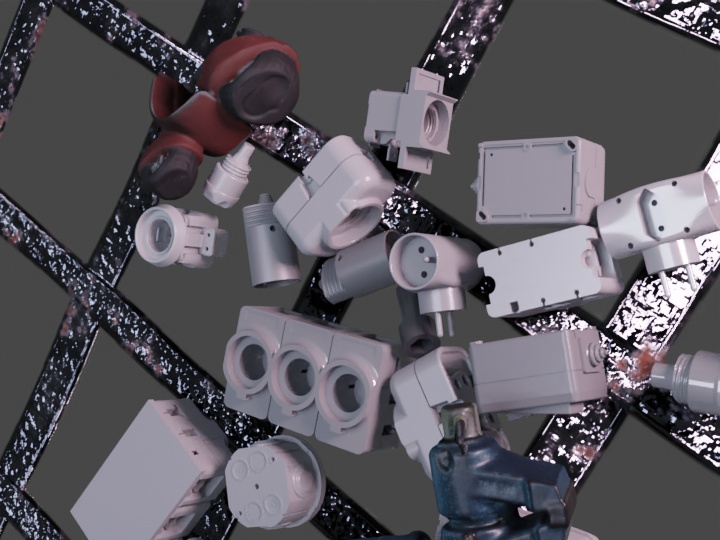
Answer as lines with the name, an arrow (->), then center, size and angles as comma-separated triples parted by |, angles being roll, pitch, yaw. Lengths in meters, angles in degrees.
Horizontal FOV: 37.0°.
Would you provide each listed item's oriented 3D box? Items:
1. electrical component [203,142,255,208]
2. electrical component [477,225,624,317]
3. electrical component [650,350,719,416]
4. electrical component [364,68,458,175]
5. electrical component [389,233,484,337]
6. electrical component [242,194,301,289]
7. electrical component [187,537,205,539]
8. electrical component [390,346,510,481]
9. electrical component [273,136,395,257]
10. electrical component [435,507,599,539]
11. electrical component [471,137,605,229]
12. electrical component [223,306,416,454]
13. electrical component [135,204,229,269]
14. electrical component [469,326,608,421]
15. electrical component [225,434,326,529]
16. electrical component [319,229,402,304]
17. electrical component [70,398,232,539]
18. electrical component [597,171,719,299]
electrical component -> -0.117, -0.089, 0.984 | 0.035, 0.035, 0.061 | 42, 108, 28
electrical component -> 0.142, 0.003, 0.794 | 0.089, 0.056, 0.050 | -16, 79, 32
electrical component -> 0.232, 0.076, 0.738 | 0.062, 0.043, 0.043 | 6, 91, 35
electrical component -> 0.039, -0.121, 0.877 | 0.064, 0.042, 0.081 | 10, 93, 35
electrical component -> 0.063, 0.013, 0.833 | 0.043, 0.077, 0.079 | -10, 83, 33
electrical component -> -0.079, -0.027, 0.950 | 0.043, 0.043, 0.081 | -14, 80, 32
electrical component -> -0.163, 0.276, 0.991 | 0.062, 0.048, 0.048 | -30, 72, 36
electrical component -> 0.066, 0.115, 0.840 | 0.059, 0.054, 0.095 | -33, 70, 28
electrical component -> -0.020, -0.058, 0.905 | 0.095, 0.054, 0.059 | -47, 64, 23
electrical component -> 0.115, 0.220, 0.800 | 0.113, 0.057, 0.078 | 14, 96, 34
electrical component -> 0.130, -0.063, 0.802 | 0.096, 0.061, 0.061 | 1, 88, 34
electrical component -> -0.038, 0.089, 0.905 | 0.150, 0.062, 0.089 | 14, 95, 33
electrical component -> -0.171, -0.031, 1.003 | 0.078, 0.057, 0.058 | 10, 93, 34
electrical component -> 0.138, 0.076, 0.790 | 0.096, 0.062, 0.061 | -13, 81, 33
electrical component -> -0.074, 0.184, 0.931 | 0.080, 0.051, 0.080 | -2, 87, 33
electrical component -> 0.000, 0.000, 0.896 | 0.081, 0.043, 0.043 | -22, 76, 31
electrical component -> -0.189, 0.203, 1.000 | 0.089, 0.062, 0.150 | 47, 112, 26
electrical component -> 0.215, -0.021, 0.754 | 0.077, 0.043, 0.079 | -18, 81, 31
